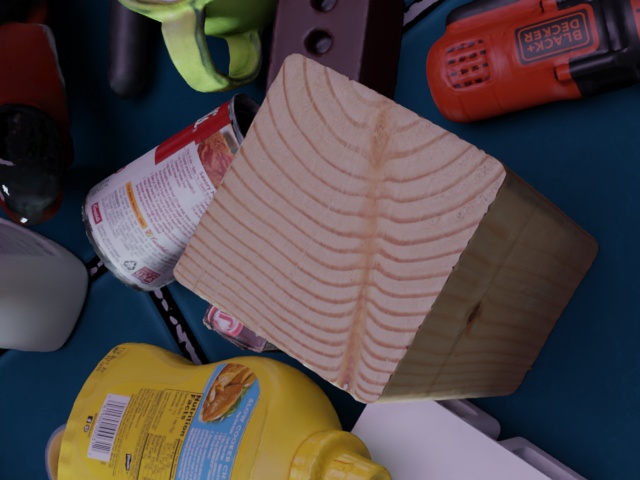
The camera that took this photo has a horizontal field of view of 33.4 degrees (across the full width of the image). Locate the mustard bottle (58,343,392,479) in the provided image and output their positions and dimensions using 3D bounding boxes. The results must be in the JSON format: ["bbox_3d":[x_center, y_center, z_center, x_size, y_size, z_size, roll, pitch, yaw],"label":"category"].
[{"bbox_3d":[-0.044,0.101,0.497,0.192,0.058,0.096,-1,64,45],"label":"mustard bottle"}]

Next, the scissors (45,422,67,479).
[{"bbox_3d":[-0.098,0.172,0.584,0.096,0.016,0.202,-17,76,18],"label":"scissors"}]

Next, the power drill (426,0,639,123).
[{"bbox_3d":[0.128,-0.161,0.508,0.185,0.057,0.187,-13,78,21],"label":"power drill"}]

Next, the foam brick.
[{"bbox_3d":[0.008,-0.096,0.554,0.053,0.051,0.078,5,85,24],"label":"foam brick"}]

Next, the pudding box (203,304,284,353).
[{"bbox_3d":[-0.004,0.001,0.526,0.039,0.090,0.113,27,94,21],"label":"pudding box"}]

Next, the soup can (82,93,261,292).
[{"bbox_3d":[-0.067,-0.023,0.568,0.102,0.068,0.068,-29,73,18],"label":"soup can"}]

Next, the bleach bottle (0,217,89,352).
[{"bbox_3d":[-0.227,0.013,0.532,0.103,0.250,0.068,21,92,24],"label":"bleach bottle"}]

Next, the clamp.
[{"bbox_3d":[-0.126,-0.179,0.630,0.120,0.039,0.171,23,93,21],"label":"clamp"}]

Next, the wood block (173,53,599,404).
[{"bbox_3d":[0.043,0.007,0.443,0.090,0.205,0.091,31,95,23],"label":"wood block"}]
